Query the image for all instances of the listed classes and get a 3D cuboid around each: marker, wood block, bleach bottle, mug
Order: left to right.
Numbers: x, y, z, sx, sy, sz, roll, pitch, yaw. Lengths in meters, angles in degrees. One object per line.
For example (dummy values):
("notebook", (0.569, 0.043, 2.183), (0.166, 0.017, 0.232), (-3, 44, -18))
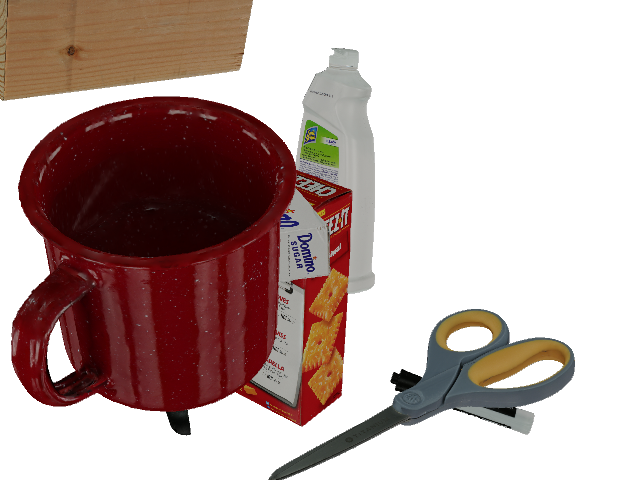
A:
("wood block", (-0.166, -0.182, 0.849), (0.205, 0.091, 0.090), (-13, 45, -33))
("mug", (-0.062, 0.014, 0.378), (0.093, 0.081, 0.117), (23, 46, 21))
("bleach bottle", (0.020, -0.076, 1.139), (0.103, 0.251, 0.067), (17, 18, 37))
("marker", (0.117, 0.133, 0.886), (0.121, 0.020, 0.020), (18, 2, 6))

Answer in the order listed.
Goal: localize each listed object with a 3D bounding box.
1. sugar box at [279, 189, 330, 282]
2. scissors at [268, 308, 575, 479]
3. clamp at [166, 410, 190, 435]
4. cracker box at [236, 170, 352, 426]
("sugar box", (-0.090, 0.002, 0.742), (0.176, 0.048, 0.093), (-11, 26, -16))
("scissors", (0.051, 0.084, 0.622), (0.201, 0.016, 0.096), (-13, 31, -16))
("clamp", (-0.148, 0.142, 1.084), (0.210, 0.036, 0.164), (8, 17, 34))
("cracker box", (-0.057, 0.035, 0.946), (0.164, 0.214, 0.071), (22, 34, 31))
